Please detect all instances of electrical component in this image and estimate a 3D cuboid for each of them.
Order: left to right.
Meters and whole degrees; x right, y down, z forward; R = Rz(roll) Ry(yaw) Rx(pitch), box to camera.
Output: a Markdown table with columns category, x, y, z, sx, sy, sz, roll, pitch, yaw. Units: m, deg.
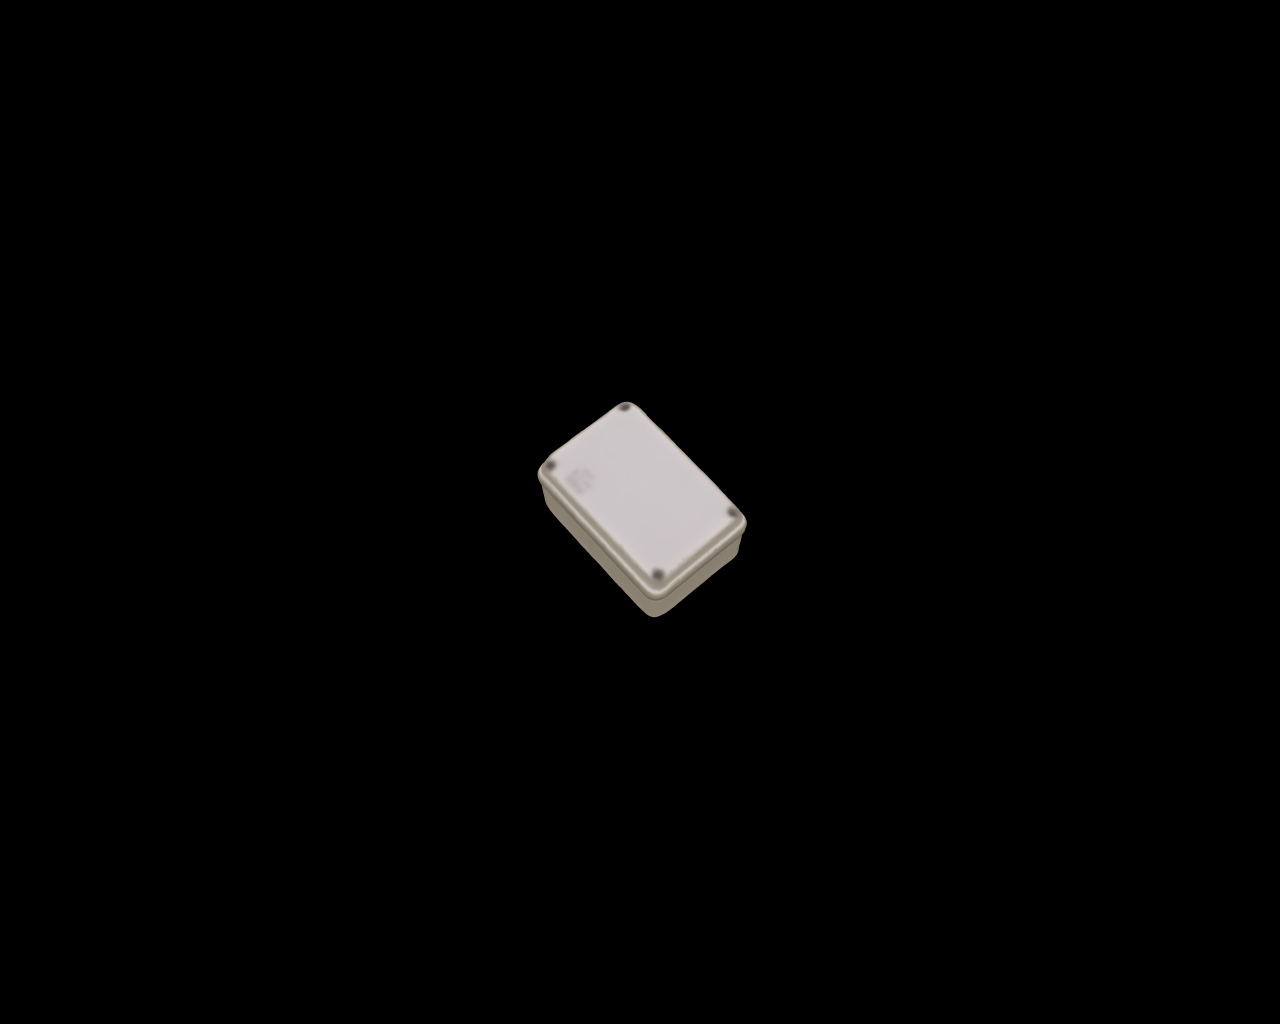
| category | x | y | z | sx | sy | sz | roll | pitch | yaw |
| --- | --- | --- | --- | --- | --- | --- | --- | --- | --- |
| electrical component | 0.001 | -0.003 | 0.650 | 0.078 | 0.113 | 0.057 | -38 | -19 | -16 |
